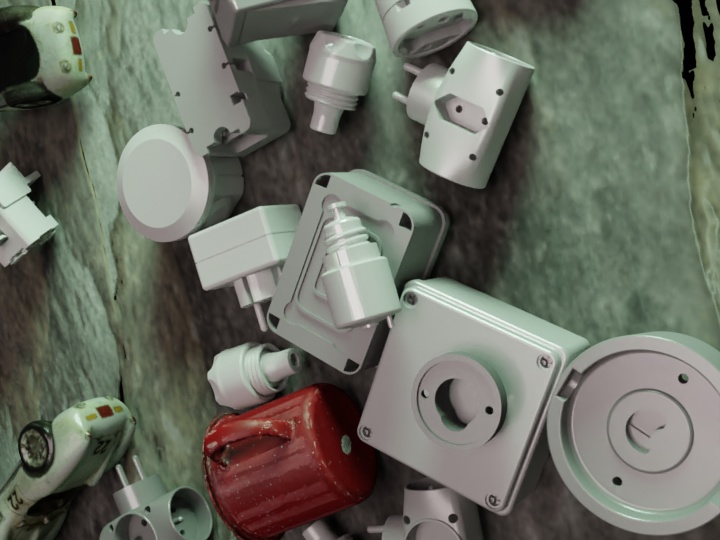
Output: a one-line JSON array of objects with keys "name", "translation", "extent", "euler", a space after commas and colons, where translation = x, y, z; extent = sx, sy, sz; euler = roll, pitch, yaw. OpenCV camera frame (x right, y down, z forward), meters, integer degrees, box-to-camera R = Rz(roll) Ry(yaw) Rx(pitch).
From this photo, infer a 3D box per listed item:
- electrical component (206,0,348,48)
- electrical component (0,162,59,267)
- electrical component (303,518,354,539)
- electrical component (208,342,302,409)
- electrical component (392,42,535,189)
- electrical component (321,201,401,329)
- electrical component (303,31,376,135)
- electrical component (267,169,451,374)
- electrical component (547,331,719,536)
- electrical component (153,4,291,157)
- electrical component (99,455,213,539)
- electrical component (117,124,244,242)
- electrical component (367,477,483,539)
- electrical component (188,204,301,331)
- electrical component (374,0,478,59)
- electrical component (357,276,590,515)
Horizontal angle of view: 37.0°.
[{"name": "electrical component", "translation": [-0.057, -0.177, 0.668], "extent": [0.096, 0.062, 0.061], "euler": [-18, 84, -14]}, {"name": "electrical component", "translation": [-0.271, -0.040, 0.825], "extent": [0.042, 0.081, 0.063], "euler": [-34, 100, 28]}, {"name": "electrical component", "translation": [-0.013, 0.195, 0.716], "extent": [0.043, 0.043, 0.062], "euler": [-47, 72, 25]}, {"name": "electrical component", "translation": [-0.069, 0.070, 0.735], "extent": [0.062, 0.043, 0.043], "euler": [-19, 85, 28]}, {"name": "electrical component", "translation": [0.055, -0.100, 0.648], "extent": [0.079, 0.043, 0.077], "euler": [29, 108, 25]}, {"name": "electrical component", "translation": [-0.003, -0.001, 0.625], "extent": [0.040, 0.040, 0.078], "euler": [-18, 85, 30]}, {"name": "electrical component", "translation": [-0.016, -0.118, 0.687], "extent": [0.043, 0.043, 0.062], "euler": [23, 107, 26]}, {"name": "electrical component", "translation": [0.000, 0.000, 0.681], "extent": [0.078, 0.057, 0.113], "euler": [28, 108, 24]}, {"name": "electrical component", "translation": [0.165, 0.085, 0.594], "extent": [0.108, 0.060, 0.108], "euler": [3, 97, 29]}, {"name": "electrical component", "translation": [-0.090, -0.125, 0.720], "extent": [0.050, 0.056, 0.089], "euler": [-25, 83, 29]}, {"name": "electrical component", "translation": [-0.158, 0.177, 0.795], "extent": [0.077, 0.044, 0.079], "euler": [-30, 80, 28]}, {"name": "electrical component", "translation": [-0.125, -0.061, 0.750], "extent": [0.080, 0.051, 0.080], "euler": [3, 96, 29]}, {"name": "electrical component", "translation": [0.040, 0.173, 0.682], "extent": [0.079, 0.044, 0.077], "euler": [-10, 90, 30]}, {"name": "electrical component", "translation": [-0.068, 0.002, 0.725], "extent": [0.066, 0.047, 0.076], "euler": [-20, 85, 29]}, {"name": "electrical component", "translation": [0.037, -0.162, 0.647], "extent": [0.055, 0.055, 0.047], "euler": [-28, 77, 29]}, {"name": "electrical component", "translation": [0.067, 0.073, 0.651], "extent": [0.109, 0.056, 0.108], "euler": [25, 106, 25]}]
